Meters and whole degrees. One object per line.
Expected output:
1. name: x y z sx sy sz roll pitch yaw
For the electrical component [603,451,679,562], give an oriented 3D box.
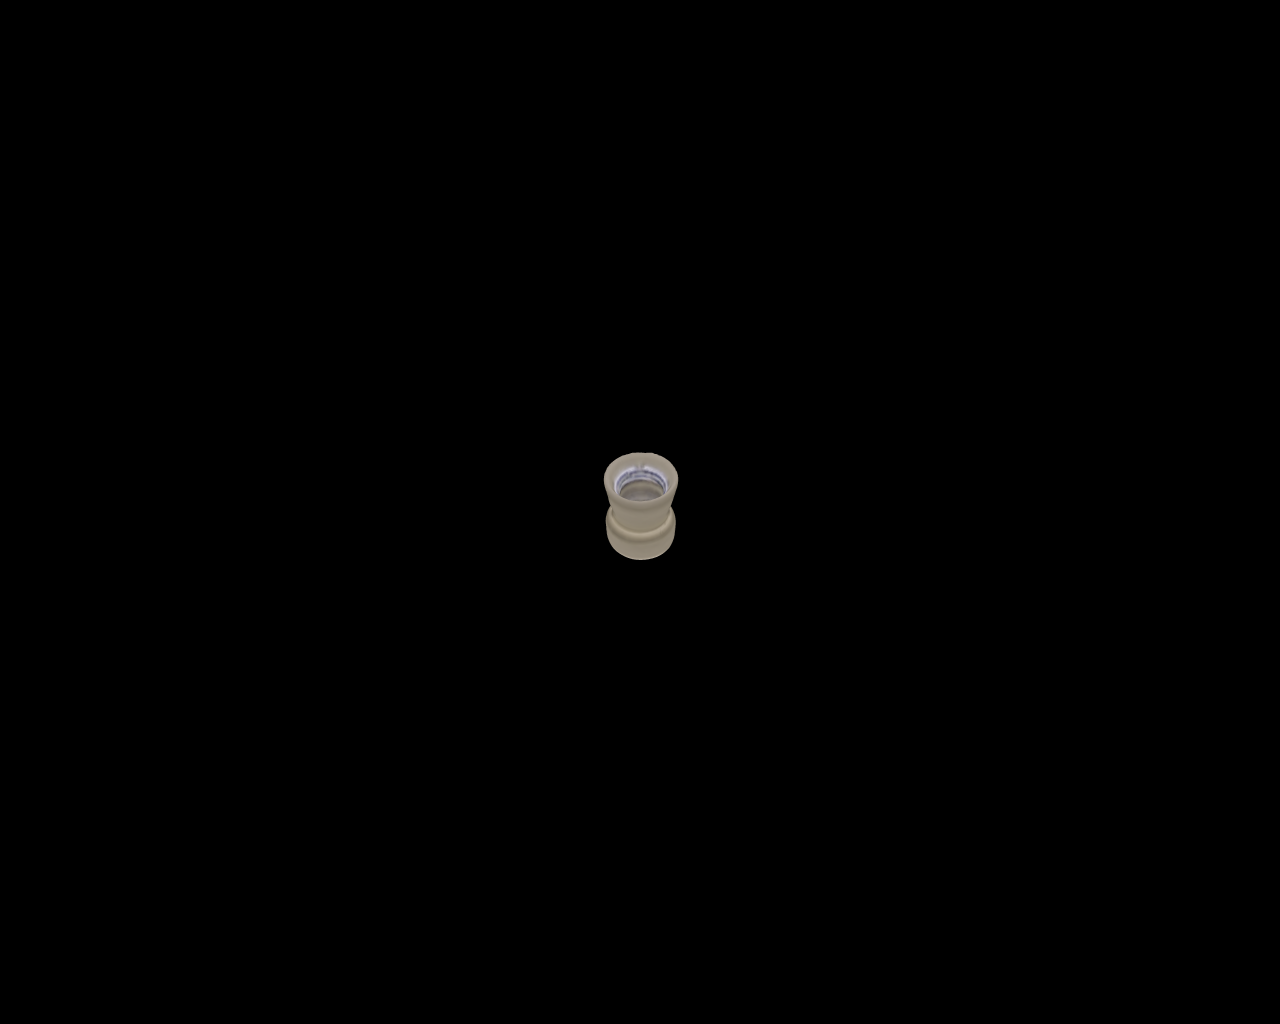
1. electrical component: 0.001 -0.003 0.650 0.045 0.045 0.055 0 -43 0
